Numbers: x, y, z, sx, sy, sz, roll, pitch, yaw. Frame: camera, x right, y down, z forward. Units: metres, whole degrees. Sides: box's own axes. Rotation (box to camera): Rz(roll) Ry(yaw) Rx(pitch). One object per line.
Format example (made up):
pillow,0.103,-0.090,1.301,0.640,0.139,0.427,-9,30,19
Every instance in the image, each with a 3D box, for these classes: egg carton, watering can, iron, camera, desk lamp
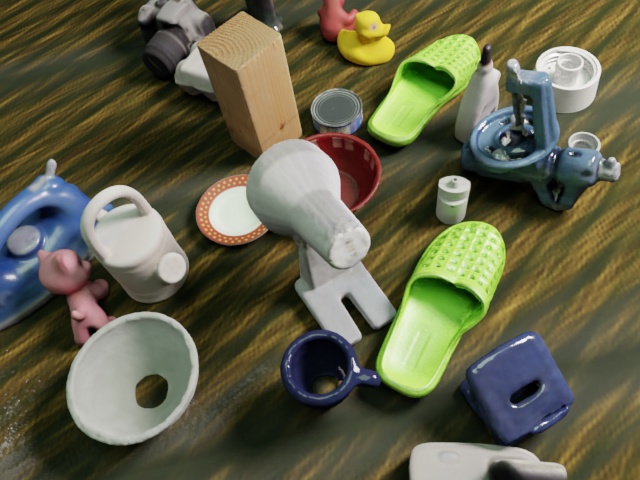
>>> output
egg carton,-0.177,-0.296,1.015,0.150,0.069,0.107,18,63,17
watering can,-0.247,0.003,0.771,0.172,0.194,0.101,11,61,14
iron,-0.428,0.008,0.822,0.118,0.142,0.259,24,65,20
camera,-0.284,-0.380,1.060,0.143,0.101,0.137,19,63,18
desk lamp,0.007,0.003,0.727,0.118,0.214,0.202,-31,60,-11

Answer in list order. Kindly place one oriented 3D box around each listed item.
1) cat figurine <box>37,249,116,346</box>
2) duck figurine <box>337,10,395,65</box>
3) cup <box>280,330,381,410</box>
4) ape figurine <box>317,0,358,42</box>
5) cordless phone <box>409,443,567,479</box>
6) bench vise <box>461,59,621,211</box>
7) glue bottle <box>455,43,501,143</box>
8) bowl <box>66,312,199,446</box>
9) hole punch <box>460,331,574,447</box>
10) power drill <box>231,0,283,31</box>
cat figurine,-0.341,0.067,0.789,0.067,0.118,0.127,-26,59,-8
duck figurine,0.080,-0.366,1.014,0.104,0.086,0.077,14,62,15
cup,0.017,0.169,0.695,0.117,0.095,0.092,8,60,12
ape figurine,0.028,-0.417,1.048,0.077,0.092,0.076,28,67,22
cordless phone,0.165,0.239,0.581,0.147,0.185,0.094,-2,59,6
bench vise,0.303,-0.149,0.776,0.207,0.220,0.121,7,60,11
glue bottle,0.241,-0.222,0.856,0.037,0.173,0.078,36,70,25
bowl,-0.227,0.182,0.731,0.167,0.075,0.167,-3,59,6
hole punch,0.232,0.174,0.667,0.109,0.091,0.101,-28,60,-10
power drill,-0.142,-0.476,1.037,0.229,0.209,0.076,23,65,19
